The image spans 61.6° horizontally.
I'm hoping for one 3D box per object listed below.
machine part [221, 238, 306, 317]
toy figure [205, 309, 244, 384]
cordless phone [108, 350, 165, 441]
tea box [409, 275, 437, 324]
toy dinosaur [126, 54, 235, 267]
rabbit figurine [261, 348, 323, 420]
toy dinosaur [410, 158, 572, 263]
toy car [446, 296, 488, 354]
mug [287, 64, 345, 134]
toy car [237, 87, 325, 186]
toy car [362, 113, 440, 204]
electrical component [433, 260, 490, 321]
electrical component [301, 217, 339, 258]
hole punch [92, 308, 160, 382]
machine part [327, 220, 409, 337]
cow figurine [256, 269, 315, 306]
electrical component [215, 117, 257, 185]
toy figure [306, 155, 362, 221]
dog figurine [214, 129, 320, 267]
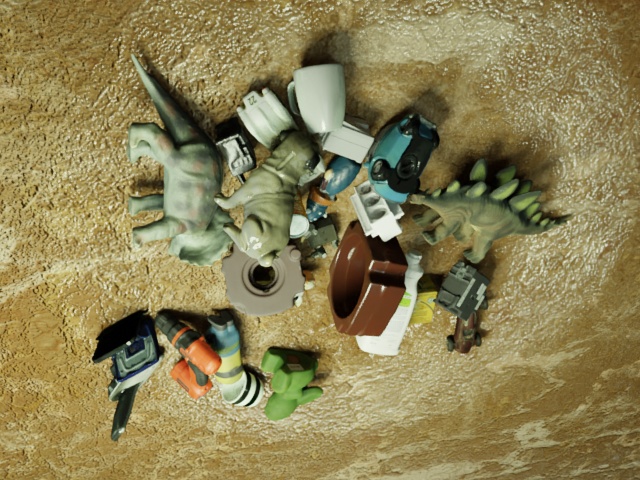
[{"bbox_3d":[-0.112,0.069,1.074,0.179,0.056,0.179,0,90,-3],"label":"machine part"},{"bbox_3d":[-0.217,0.248,1.215,0.082,0.089,0.180,-7,125,-16],"label":"toy figure"},{"bbox_3d":[-0.416,0.331,1.179,0.088,0.184,0.146,30,116,-25],"label":"cordless phone"},{"bbox_3d":[0.174,0.141,1.234,0.170,0.068,0.098,-3,126,-11],"label":"tea box"},{"bbox_3d":[-0.235,-0.105,0.937,0.192,0.131,0.404,-4,124,-25],"label":"toy dinosaur"},{"bbox_3d":[-0.080,0.359,1.319,0.159,0.121,0.170,3,114,-41],"label":"rabbit figurine"},{"bbox_3d":[0.349,-0.052,1.089,0.471,0.105,0.198,12,129,-40],"label":"toy dinosaur"},{"bbox_3d":[0.368,0.211,1.342,0.089,0.053,0.201,-6,129,-4],"label":"toy car"},{"bbox_3d":[-0.007,-0.229,0.890,0.110,0.081,0.107,-2,101,32],"label":"mug"},{"bbox_3d":[-0.065,-0.180,0.948,0.073,0.056,0.201,-32,127,12],"label":"toy car"},{"bbox_3d":[0.136,-0.156,0.977,0.109,0.103,0.161,16,104,-40],"label":"toy car"},{"bbox_3d":[0.326,0.119,1.220,0.115,0.058,0.134,-57,141,0],"label":"electrical component"},{"bbox_3d":[-0.002,-0.004,1.097,0.078,0.045,0.102,-13,139,-2],"label":"electrical component"},{"bbox_3d":[-0.405,0.225,1.142,0.142,0.116,0.092,-31,120,10],"label":"hole punch"},{"bbox_3d":[0.092,0.079,1.085,0.087,0.201,0.201,10,123,-17],"label":"machine part"},{"bbox_3d":[-0.094,0.114,1.157,0.167,0.068,0.098,-5,133,-5],"label":"cow figurine"},{"bbox_3d":[-0.140,-0.146,0.946,0.048,0.075,0.119,-23,124,6],"label":"electrical component"},{"bbox_3d":[0.020,-0.099,1.028,0.064,0.058,0.154,28,121,-22],"label":"toy figure"},{"bbox_3d":[-0.062,-0.070,0.887,0.190,0.172,0.121,-39,161,24],"label":"dog figurine"}]
